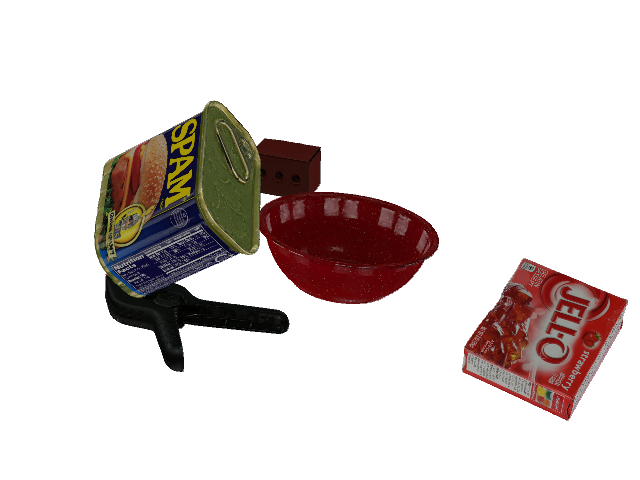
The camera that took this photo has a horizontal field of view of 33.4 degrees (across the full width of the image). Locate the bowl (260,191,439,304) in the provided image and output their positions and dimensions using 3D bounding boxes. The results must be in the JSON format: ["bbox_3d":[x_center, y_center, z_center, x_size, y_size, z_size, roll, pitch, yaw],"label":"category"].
[{"bbox_3d":[0.022,0.012,0.945,0.162,0.055,0.162,6,23,-3],"label":"bowl"}]

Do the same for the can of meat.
[{"bbox_3d":[-0.086,-0.024,0.645,0.084,0.102,0.057,-24,-47,22],"label":"can of meat"}]

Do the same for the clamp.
[{"bbox_3d":[-0.161,0.079,1.118,0.210,0.036,0.164,17,20,30],"label":"clamp"}]

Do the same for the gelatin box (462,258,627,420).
[{"bbox_3d":[0.142,0.060,0.672,0.073,0.030,0.089,24,54,24],"label":"gelatin box"}]

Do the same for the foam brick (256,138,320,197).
[{"bbox_3d":[-0.043,-0.088,1.309,0.078,0.053,0.051,9,30,16],"label":"foam brick"}]
